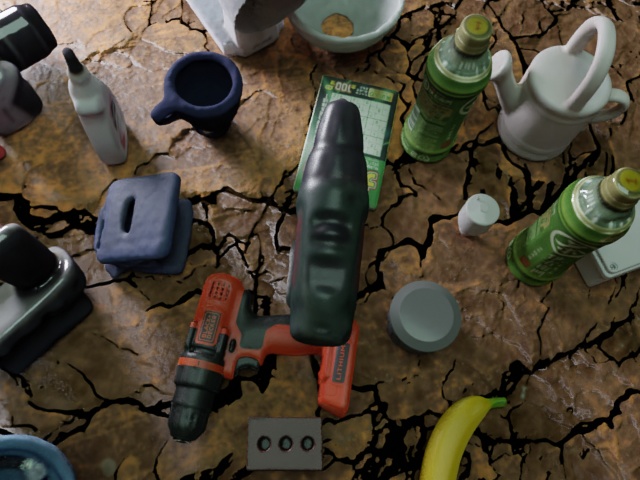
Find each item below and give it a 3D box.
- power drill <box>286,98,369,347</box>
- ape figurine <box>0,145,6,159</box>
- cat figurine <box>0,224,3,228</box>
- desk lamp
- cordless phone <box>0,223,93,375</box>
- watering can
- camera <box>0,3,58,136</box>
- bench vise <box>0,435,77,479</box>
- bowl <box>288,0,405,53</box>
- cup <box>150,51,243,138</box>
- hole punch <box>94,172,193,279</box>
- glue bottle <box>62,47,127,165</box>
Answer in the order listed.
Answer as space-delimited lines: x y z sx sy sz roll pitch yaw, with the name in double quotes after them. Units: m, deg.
0.005 0.002 0.592 0.075 0.208 0.229 5 69 -2 "power drill"
-0.427 -0.128 0.670 0.076 0.092 0.078 -12 71 -8 "ape figurine"
-0.403 -0.030 0.622 0.067 0.118 0.127 -38 77 -16 "cat figurine"
-0.097 -0.325 0.703 0.118 0.213 0.203 -32 75 -14 "desk lamp"
-0.316 0.053 0.562 0.094 0.185 0.148 37 71 10 "cordless phone"
0.287 -0.183 0.690 0.173 0.194 0.101 -9 70 -7 "watering can"
-0.395 -0.230 0.706 0.137 0.101 0.143 -39 77 -16 "camera"
-0.310 0.224 0.480 0.207 0.220 0.121 5 69 -2 "bench vise"
0.029 -0.317 0.784 0.167 0.075 0.167 1 70 -4 "bowl"
-0.148 -0.160 0.702 0.118 0.095 0.091 -38 76 -16 "cup"
-0.202 -0.017 0.647 0.101 0.091 0.108 3 69 -3 "hole punch"
-0.258 -0.157 0.651 0.037 0.173 0.078 -11 71 -8 "glue bottle"
